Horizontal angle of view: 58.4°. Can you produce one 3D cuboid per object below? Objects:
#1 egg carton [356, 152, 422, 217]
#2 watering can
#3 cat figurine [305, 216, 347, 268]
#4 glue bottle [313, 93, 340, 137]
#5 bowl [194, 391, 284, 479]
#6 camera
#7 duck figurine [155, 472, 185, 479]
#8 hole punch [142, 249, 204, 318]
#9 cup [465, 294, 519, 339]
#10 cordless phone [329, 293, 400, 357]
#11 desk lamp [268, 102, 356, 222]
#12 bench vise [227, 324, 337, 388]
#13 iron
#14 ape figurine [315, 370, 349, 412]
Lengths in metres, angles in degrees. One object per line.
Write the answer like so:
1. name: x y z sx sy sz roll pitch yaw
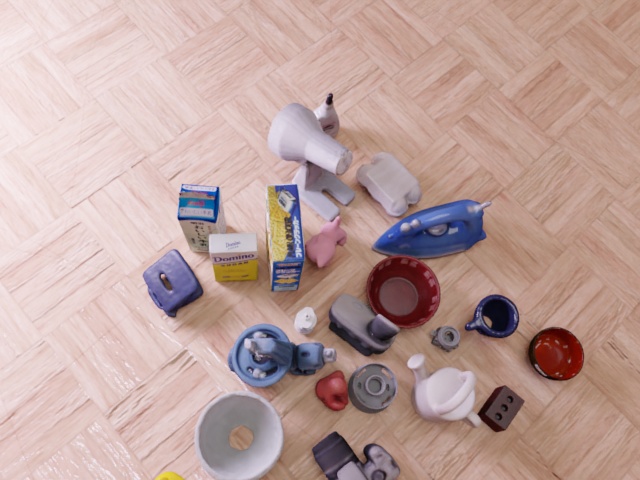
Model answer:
1. egg carton: 0.159 -0.129 1.315 0.107 0.069 0.150 -39 79 -17
2. watering can: 0.241 0.295 1.106 0.173 0.194 0.101 22 70 2
3. cat figurine: 0.011 0.004 1.226 0.067 0.118 0.128 31 70 6
4. glue bottle: 0.013 -0.280 1.298 0.078 0.173 0.037 -26 75 -14
5. bowl: -0.153 0.378 1.097 0.167 0.074 0.167 2 70 -5
6. camera: 0.060 0.428 1.089 0.143 0.101 0.136 -33 77 -16
7. duck figurine: -0.272 0.477 1.042 0.077 0.086 0.104 -25 75 -14
8. hole punch: -0.303 0.089 1.175 0.101 0.091 0.108 -33 77 -16
9. cup: 0.351 0.174 1.214 0.118 0.095 0.091 -19 73 -12
10. cordless phone: 0.093 0.157 1.144 0.147 0.185 0.094 32 70 6
11. desk lamp: -0.010 -0.171 1.235 0.203 0.213 0.118 39 71 8
12. bench vise: -0.075 0.205 1.090 0.207 0.219 0.121 -16 73 -11
13. iron: 0.246 -0.030 1.251 0.258 0.141 0.118 -14 72 -11
14. ape figurine: 0.031 0.296 1.137 0.076 0.092 0.078 20 69 2
